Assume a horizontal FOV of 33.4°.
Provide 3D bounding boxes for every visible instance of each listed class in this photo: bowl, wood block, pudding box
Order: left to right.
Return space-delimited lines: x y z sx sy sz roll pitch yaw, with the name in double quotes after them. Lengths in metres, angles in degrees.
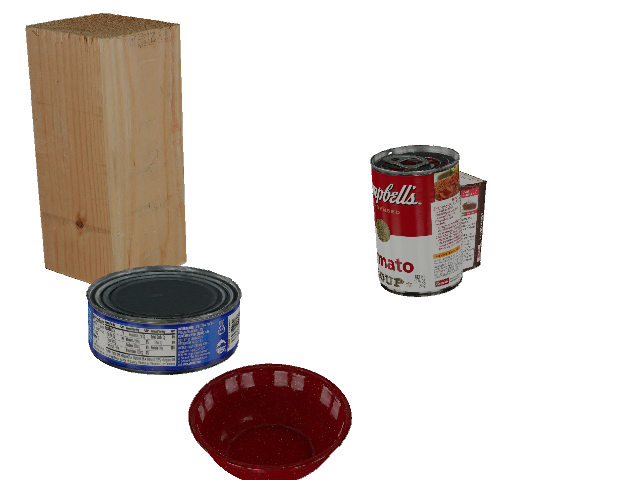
-0.174 -0.075 0.881 0.091 0.206 0.090 15 25 31 "wood block"
-0.050 0.192 1.066 0.162 0.055 0.162 1 31 -1 "bowl"
0.106 -0.027 1.026 0.039 0.090 0.114 -16 26 -36 "pudding box"

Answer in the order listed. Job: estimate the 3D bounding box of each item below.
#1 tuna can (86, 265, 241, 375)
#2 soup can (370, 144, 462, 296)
-0.087 0.044 0.600 0.086 0.034 0.086 2 18 -1 "tuna can"
0.075 -0.016 0.826 0.068 0.102 0.068 -4 21 1 "soup can"
